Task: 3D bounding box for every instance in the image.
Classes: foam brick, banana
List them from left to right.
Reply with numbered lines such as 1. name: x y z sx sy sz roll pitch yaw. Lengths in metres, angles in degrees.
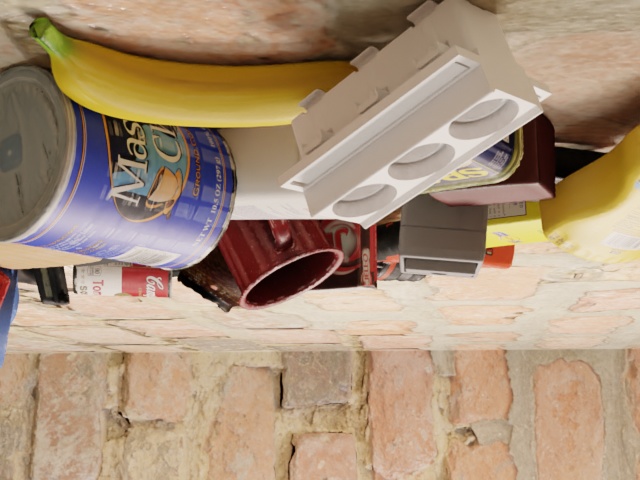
1. banana: -0.061 -0.085 0.591 0.197 0.037 0.070 3 170 -17
2. foam brick: 0.116 -0.055 0.718 0.078 0.053 0.051 -4 169 27

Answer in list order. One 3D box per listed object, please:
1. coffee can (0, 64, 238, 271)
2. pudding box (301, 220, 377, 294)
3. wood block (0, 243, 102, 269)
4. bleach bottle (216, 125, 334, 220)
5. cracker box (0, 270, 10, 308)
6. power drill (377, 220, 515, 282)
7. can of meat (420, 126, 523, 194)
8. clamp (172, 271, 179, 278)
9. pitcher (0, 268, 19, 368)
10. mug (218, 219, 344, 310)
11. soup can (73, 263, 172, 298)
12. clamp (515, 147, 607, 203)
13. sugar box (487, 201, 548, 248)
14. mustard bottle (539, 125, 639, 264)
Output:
1. coffee can: -0.135 -0.040 0.656 0.103 0.103 0.140 -8 167 36
2. pudding box: -0.006 0.001 0.920 0.114 0.090 0.039 -6 169 32
3. wood block: -0.239 -0.040 0.690 0.090 0.091 0.205 -5 169 28
4. bleach bottle: -0.081 -0.043 0.758 0.251 0.068 0.102 -3 168 31
5. cracker box: -0.354 0.010 0.791 0.213 0.072 0.164 24 176 -27
6. power drill: 0.095 0.008 1.050 0.184 0.057 0.188 10 166 -42
7. can of meat: 0.058 -0.067 0.642 0.102 0.057 0.083 -7 166 36
8. clamp: -0.116 0.022 1.192 0.164 0.036 0.210 0 171 4
9. pitcher: -0.435 0.046 1.105 0.242 0.149 0.145 9 179 -18
10. mug: -0.040 -0.006 0.850 0.093 0.081 0.117 -25 161 -8
11. soup can: -0.206 0.026 1.126 0.102 0.068 0.068 2 170 -8
12. clamp: 0.132 -0.049 0.795 0.172 0.039 0.120 -7 172 25
13. sugar box: 0.203 -0.027 0.887 0.176 0.048 0.093 -4 169 30
14. mustard bottle: 0.231 -0.046 0.683 0.096 0.058 0.192 10 153 -21
